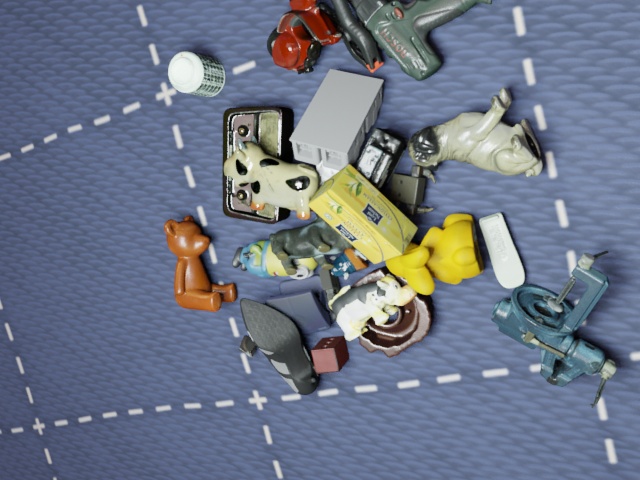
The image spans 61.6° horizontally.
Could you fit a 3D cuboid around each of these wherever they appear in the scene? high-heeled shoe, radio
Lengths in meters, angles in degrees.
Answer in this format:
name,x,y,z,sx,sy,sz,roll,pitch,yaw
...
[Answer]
name,x,y,z,sx,sy,sz,roll,pitch,yaw
high-heeled shoe,-0.087,0.220,1.116,0.086,0.145,0.248,-38,90,-20
radio,-0.127,-0.154,1.089,0.131,0.073,0.229,7,102,18

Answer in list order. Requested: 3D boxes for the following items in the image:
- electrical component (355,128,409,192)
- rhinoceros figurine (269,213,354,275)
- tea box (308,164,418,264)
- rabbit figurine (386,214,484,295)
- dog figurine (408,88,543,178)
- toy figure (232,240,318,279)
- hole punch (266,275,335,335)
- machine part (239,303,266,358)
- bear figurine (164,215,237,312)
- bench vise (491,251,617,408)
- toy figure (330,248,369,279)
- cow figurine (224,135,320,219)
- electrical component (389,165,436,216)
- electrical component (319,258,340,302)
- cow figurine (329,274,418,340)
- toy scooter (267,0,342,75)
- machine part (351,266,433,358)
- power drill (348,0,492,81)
name,x,y,z,sx,sy,sz,roll,pitch,yaw
electrical component,0.106,-0.143,0.976,0.058,0.134,0.114,29,106,12
rhinoceros figurine,-0.002,-0.003,1.026,0.190,0.112,0.073,-16,138,8
tea box,0.074,-0.041,0.940,0.169,0.068,0.098,40,154,-10
rabbit figurine,0.199,0.038,0.969,0.173,0.162,0.121,-6,110,24
dog figurine,0.269,-0.152,0.946,0.190,0.121,0.172,-30,86,36
toy figure,-0.090,0.035,1.110,0.180,0.082,0.089,4,103,22
hole punch,-0.039,0.143,1.109,0.142,0.092,0.115,-14,99,18
machine part,-0.134,0.189,1.163,0.039,0.084,0.138,22,118,-12
bear figurine,-0.260,0.046,1.156,0.132,0.120,0.195,1,95,16
bench vise,0.420,0.133,0.912,0.224,0.129,0.240,38,130,29
toy figure,0.087,0.022,1.050,0.154,0.064,0.057,-41,126,19
cow figurine,-0.093,-0.120,1.001,0.195,0.085,0.127,14,111,20
electrical component,0.175,-0.092,1.012,0.078,0.045,0.102,11,103,46
electrical component,0.021,0.081,1.086,0.021,0.063,0.094,-18,76,16
cow figurine,0.098,0.111,1.007,0.167,0.068,0.098,-37,79,24
toy scooter,-0.024,-0.371,0.981,0.135,0.075,0.183,45,142,13
machine part,0.133,0.139,1.062,0.180,0.056,0.179,4,102,20
power drill,0.173,-0.413,0.930,0.207,0.086,0.232,-32,90,18
